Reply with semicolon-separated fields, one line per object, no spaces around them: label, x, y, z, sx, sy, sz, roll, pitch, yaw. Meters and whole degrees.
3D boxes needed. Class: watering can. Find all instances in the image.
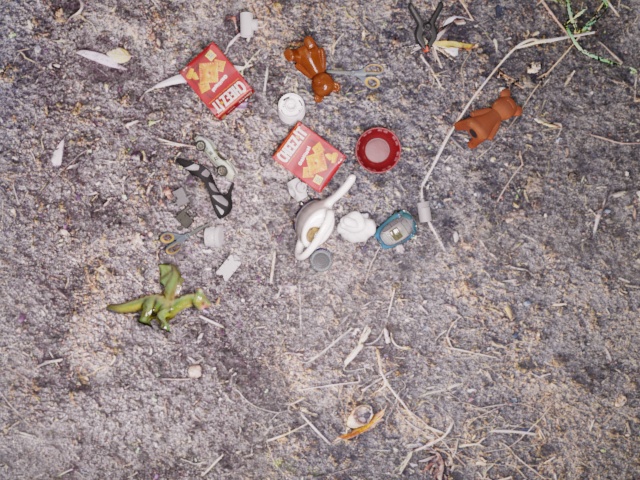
watering can;0.005;-0.089;1.778;0.103;0.227;0.346;30;97;-21

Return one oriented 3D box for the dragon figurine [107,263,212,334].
dragon figurine;-0.590;0.203;1.899;0.411;0.120;0.245;15;76;18

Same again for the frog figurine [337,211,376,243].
frog figurine;0.129;-0.043;1.805;0.137;0.161;0.122;8;100;1
